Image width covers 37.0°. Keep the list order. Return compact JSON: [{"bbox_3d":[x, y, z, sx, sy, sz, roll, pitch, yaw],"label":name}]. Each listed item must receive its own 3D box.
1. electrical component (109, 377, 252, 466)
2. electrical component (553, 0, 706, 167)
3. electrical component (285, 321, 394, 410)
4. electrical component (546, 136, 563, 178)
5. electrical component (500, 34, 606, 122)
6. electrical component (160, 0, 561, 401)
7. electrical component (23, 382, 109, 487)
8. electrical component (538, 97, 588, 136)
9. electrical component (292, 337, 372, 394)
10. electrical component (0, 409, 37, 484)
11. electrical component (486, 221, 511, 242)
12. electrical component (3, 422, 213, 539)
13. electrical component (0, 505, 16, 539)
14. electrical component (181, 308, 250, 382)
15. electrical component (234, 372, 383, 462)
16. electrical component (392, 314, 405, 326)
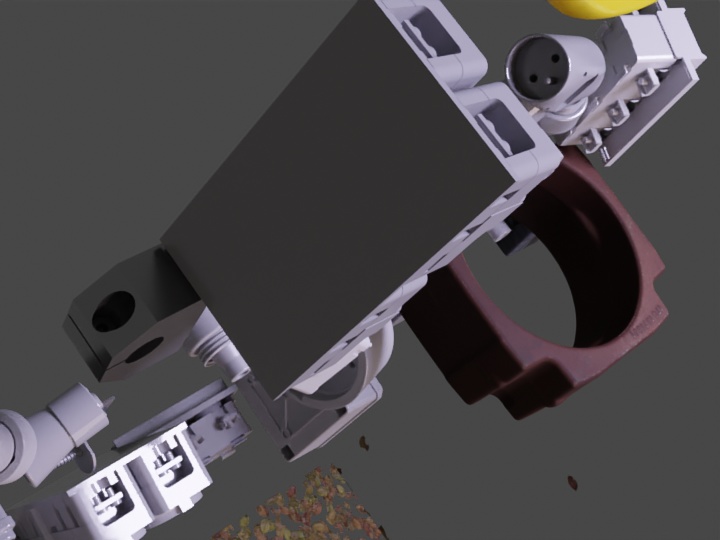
[{"bbox_3d":[-0.166,0.161,1.001,0.121,0.063,0.078,-29,168,-34],"label":"electrical component"},{"bbox_3d":[0.195,-0.142,0.817,0.063,0.078,0.121,-7,158,-24],"label":"electrical component"},{"bbox_3d":[-0.024,0.049,0.850,0.108,0.108,0.060,-45,173,40],"label":"electrical component"},{"bbox_3d":[0.115,-0.093,0.772,0.044,0.065,0.044,-35,170,-7],"label":"electrical component"},{"bbox_3d":[0.117,-0.121,0.713,0.079,0.043,0.077,-41,169,29],"label":"electrical component"},{"bbox_3d":[-0.004,-0.034,0.530,0.186,0.105,0.060,-43,168,36],"label":"electrical component"},{"bbox_3d":[-0.197,0.104,0.699,0.065,0.044,0.044,-37,171,-23],"label":"electrical component"},{"bbox_3d":[0.146,-0.127,0.783,0.043,0.043,0.062,-33,169,-17],"label":"electrical component"},{"bbox_3d":[-0.047,0.026,0.736,0.062,0.096,0.061,-40,142,18],"label":"electrical component"},{"bbox_3d":[-0.215,0.102,0.615,0.045,0.045,0.055,-37,170,1],"label":"electrical component"},{"bbox_3d":[0.106,-0.053,0.933,0.048,0.062,0.048,-35,170,-7],"label":"electrical component"},{"bbox_3d":[-0.208,0.189,0.872,0.105,0.060,0.186,-29,-179,-37],"label":"electrical component"},{"bbox_3d":[-0.303,0.198,0.730,0.109,0.056,0.108,-28,167,-40],"label":"electrical component"},{"bbox_3d":[-0.095,0.044,0.704,0.048,0.062,0.048,-35,170,-7],"label":"electrical component"},{"bbox_3d":[-0.051,0.102,0.989,0.056,0.108,0.109,-21,162,-49],"label":"electrical component"},{"bbox_3d":[0.042,0.005,0.988,0.061,0.061,0.096,-24,164,-51],"label":"electrical component"}]
